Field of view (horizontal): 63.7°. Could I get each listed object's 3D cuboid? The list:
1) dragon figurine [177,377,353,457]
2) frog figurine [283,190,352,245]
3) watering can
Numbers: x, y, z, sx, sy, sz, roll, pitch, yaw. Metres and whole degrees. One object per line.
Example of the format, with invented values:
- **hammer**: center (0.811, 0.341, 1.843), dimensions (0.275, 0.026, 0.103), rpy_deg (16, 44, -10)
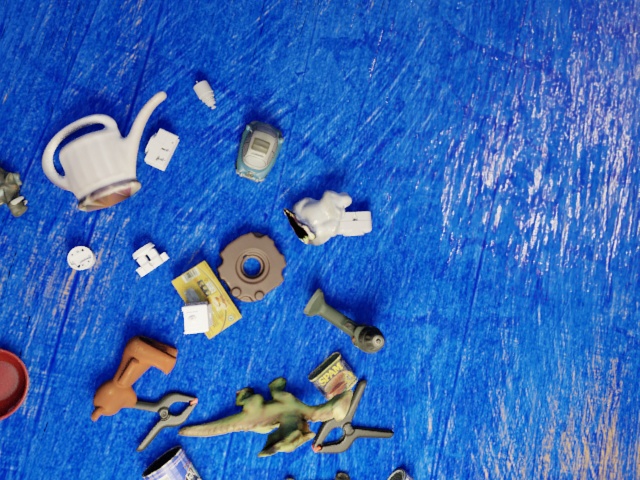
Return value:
- **dragon figurine**: center (-0.118, 0.422, 1.183), dimensions (0.412, 0.242, 0.122), rpy_deg (-16, 94, -15)
- **frog figurine**: center (0.004, -0.067, 1.329), dimensions (0.161, 0.139, 0.120), rpy_deg (-35, 136, -23)
- **watering can**: center (-0.494, -0.204, 1.228), dimensions (0.347, 0.104, 0.225), rpy_deg (-23, 88, 4)
